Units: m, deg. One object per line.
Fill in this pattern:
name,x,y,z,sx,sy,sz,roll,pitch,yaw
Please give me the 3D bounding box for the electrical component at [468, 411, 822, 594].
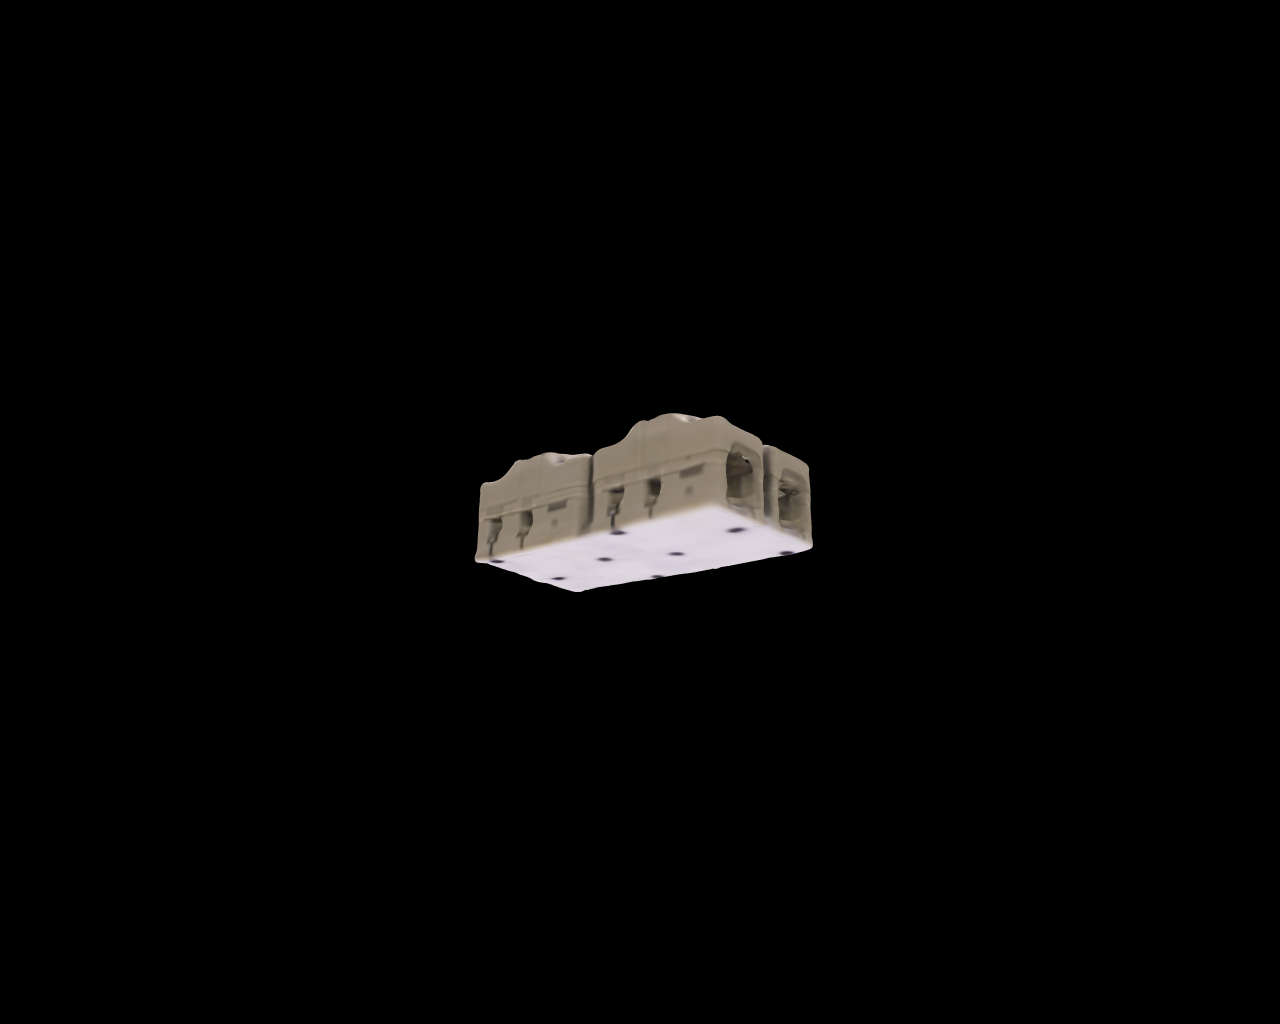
electrical component,0.001,-0.003,0.650,0.186,0.060,0.105,-13,-22,36
